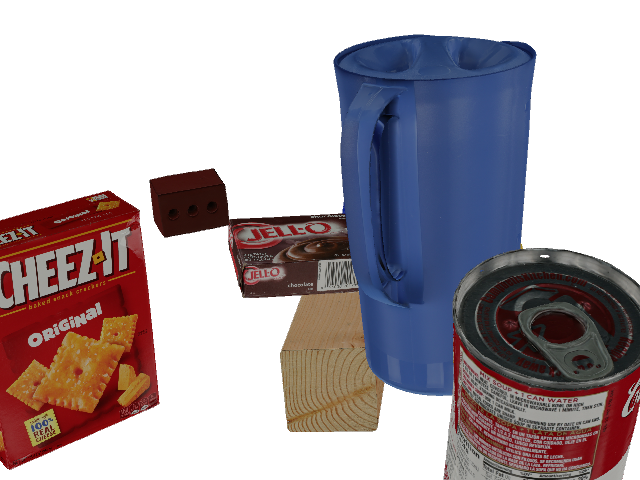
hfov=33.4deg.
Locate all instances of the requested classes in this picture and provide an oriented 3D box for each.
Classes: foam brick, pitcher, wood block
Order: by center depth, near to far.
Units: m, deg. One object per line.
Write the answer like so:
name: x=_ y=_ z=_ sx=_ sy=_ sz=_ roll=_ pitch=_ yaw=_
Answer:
pitcher: x=0.075 y=-0.014 z=0.742 sx=0.149 sy=0.243 sz=0.145 roll=-8 pitch=23 yaw=-11
wood block: x=0.021 y=0.111 z=1.111 sx=0.091 sy=0.090 sz=0.206 roll=-2 pitch=19 yaw=8
foam brick: x=-0.147 y=-0.043 z=1.195 sx=0.078 sy=0.053 sz=0.051 roll=-12 pitch=29 yaw=-14

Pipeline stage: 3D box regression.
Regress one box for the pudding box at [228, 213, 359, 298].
pudding box: x=-0.020 y=0.012 z=0.935 sx=0.113 sy=0.039 sz=0.090 roll=-1 pitch=27 yaw=-12

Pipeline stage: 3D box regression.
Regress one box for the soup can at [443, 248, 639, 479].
soup can: x=0.079 y=0.063 z=0.388 sx=0.068 sy=0.102 sz=0.068 roll=-1 pitch=38 yaw=1

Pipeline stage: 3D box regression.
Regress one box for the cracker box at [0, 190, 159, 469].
cracker box: x=-0.239 y=0.081 z=0.982 sx=0.163 sy=0.214 sz=0.072 roll=-19 pitch=30 yaw=-34

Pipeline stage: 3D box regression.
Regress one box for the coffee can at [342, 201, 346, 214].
coffee can: x=0.082 y=-0.068 z=1.283 sx=0.102 sy=0.140 sz=0.103 roll=6 pitch=28 yaw=-4
